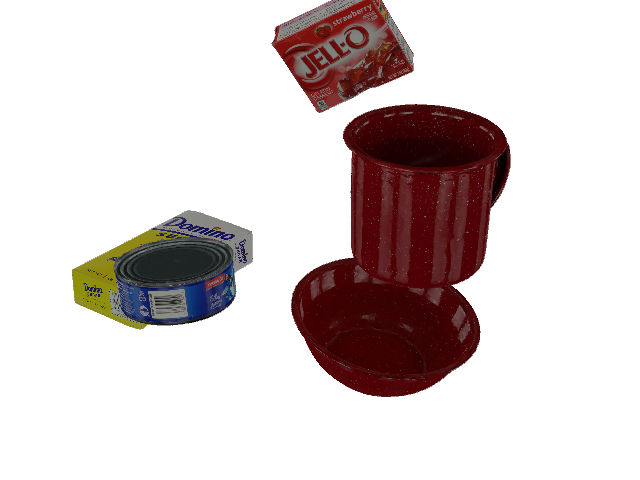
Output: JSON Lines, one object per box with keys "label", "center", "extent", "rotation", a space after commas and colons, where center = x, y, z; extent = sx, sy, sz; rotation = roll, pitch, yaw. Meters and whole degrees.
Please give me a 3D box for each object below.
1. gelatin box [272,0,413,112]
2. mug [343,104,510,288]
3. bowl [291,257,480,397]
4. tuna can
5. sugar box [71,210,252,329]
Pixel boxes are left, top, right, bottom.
{"label": "gelatin box", "center": [0.018, -0.149, 0.833], "extent": [0.089, 0.073, 0.030], "rotation": [-21, 36, 22]}
{"label": "mug", "center": [0.068, -0.029, 0.635], "extent": [0.117, 0.081, 0.093], "rotation": [-23, 37, -34]}
{"label": "bowl", "center": [0.052, 0.083, 0.910], "extent": [0.162, 0.055, 0.162], "rotation": [7, 34, -5]}
{"label": "tuna can", "center": [-0.103, 0.029, 0.767], "extent": [0.086, 0.034, 0.086], "rotation": [-4, 22, 1]}
{"label": "sugar box", "center": [-0.159, 0.025, 1.098], "extent": [0.093, 0.048, 0.175], "rotation": [19, 35, 30]}
